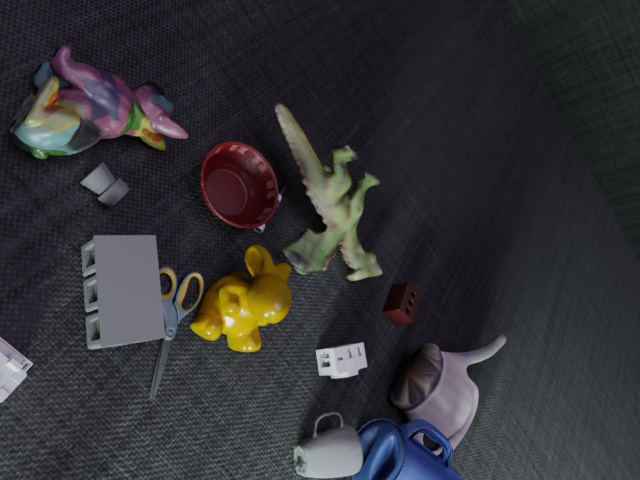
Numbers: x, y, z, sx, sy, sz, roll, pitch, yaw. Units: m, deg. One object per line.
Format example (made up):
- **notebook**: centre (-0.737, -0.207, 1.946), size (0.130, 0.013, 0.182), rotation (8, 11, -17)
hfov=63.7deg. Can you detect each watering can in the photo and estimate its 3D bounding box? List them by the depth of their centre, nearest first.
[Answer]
- **watering can**: centre (0.283, 0.306, 1.131), size (0.221, 0.104, 0.353), rotation (45, 67, -24)

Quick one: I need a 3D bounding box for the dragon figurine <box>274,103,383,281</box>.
- **dragon figurine**: centre (0.003, -0.051, 1.008), size (0.404, 0.122, 0.247), rotation (38, 61, -36)
